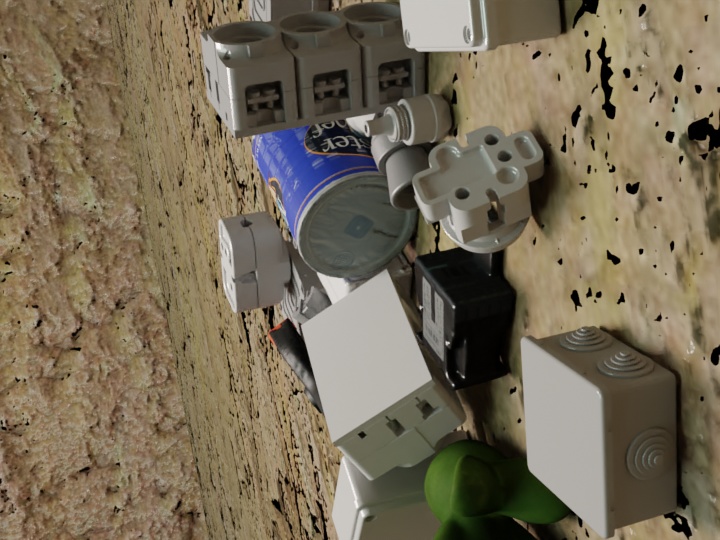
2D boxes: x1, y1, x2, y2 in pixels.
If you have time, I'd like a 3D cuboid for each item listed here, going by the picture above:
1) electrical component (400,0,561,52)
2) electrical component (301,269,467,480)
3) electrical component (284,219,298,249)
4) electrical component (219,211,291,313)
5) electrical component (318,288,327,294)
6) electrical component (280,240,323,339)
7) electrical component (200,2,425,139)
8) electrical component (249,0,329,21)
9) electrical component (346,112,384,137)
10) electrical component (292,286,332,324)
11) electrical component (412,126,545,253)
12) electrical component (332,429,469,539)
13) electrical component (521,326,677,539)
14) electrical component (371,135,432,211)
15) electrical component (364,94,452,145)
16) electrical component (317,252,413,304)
[{"bbox_3d":[0.064,-0.184,0.624,0.109,0.056,0.108,-150,51,-68],"label":"electrical component"},{"bbox_3d":[0.017,0.082,0.852,0.061,0.089,0.150,51,-169,-33],"label":"electrical component"},{"bbox_3d":[-0.040,-0.052,1.046,0.081,0.064,0.042,97,153,-49],"label":"electrical component"},{"bbox_3d":[-0.107,-0.009,1.095,0.053,0.059,0.095,-122,26,-50],"label":"electrical component"},{"bbox_3d":[-0.015,0.031,1.018,0.044,0.065,0.044,168,90,-73],"label":"electrical component"},{"bbox_3d":[-0.045,0.024,1.124,0.113,0.057,0.078,97,155,-48],"label":"electrical component"},{"bbox_3d":[-0.036,-0.156,0.808,0.089,0.150,0.061,-126,28,-54],"label":"electrical component"},{"bbox_3d":[-0.066,-0.264,0.996,0.078,0.057,0.113,-118,23,-44],"label":"electrical component"},{"bbox_3d":[0.015,-0.124,0.860,0.046,0.040,0.040,-139,40,-55],"label":"electrical component"},{"bbox_3d":[-0.033,0.042,0.973,0.040,0.046,0.040,-51,13,17],"label":"electrical component"},{"bbox_3d":[0.075,-0.047,0.665,0.057,0.078,0.058,69,178,-57],"label":"electrical component"},{"bbox_3d":[0.038,0.189,0.879,0.108,0.109,0.056,99,156,-50],"label":"electrical component"},{"bbox_3d":[0.133,0.086,0.599,0.100,0.048,0.099,-141,42,-65],"label":"electrical component"},{"bbox_3d":[0.036,-0.079,0.810,0.045,0.045,0.055,106,148,-58],"label":"electrical component"},{"bbox_3d":[0.033,-0.106,0.772,0.035,0.061,0.035,168,90,-73],"label":"electrical component"},{"bbox_3d":[0.000,0.000,0.953,0.096,0.062,0.061,-119,24,-44],"label":"electrical component"}]
